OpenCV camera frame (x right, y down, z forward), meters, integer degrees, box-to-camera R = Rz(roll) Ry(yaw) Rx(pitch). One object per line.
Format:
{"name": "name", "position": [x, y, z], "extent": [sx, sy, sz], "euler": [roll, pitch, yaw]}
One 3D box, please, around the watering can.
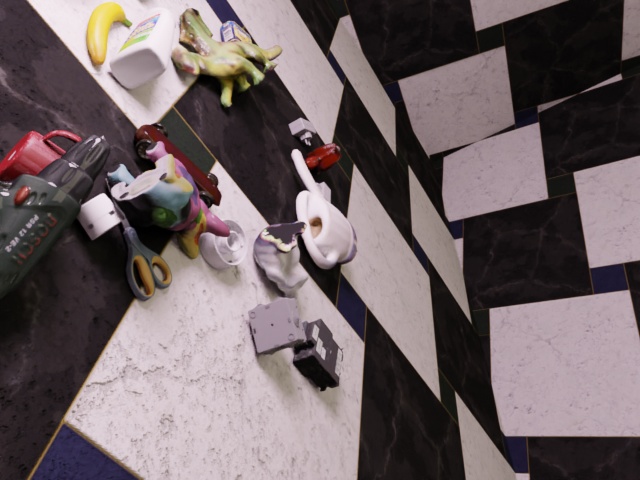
{"name": "watering can", "position": [0.004, -0.070, 1.387], "extent": [0.221, 0.103, 0.355], "euler": [37, 37, -49]}

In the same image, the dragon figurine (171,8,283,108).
{"name": "dragon figurine", "position": [-0.237, -0.482, 1.280], "extent": [0.240, 0.120, 0.420], "euler": [46, 36, -20]}

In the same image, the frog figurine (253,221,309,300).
{"name": "frog figurine", "position": [-0.085, 0.049, 1.130], "extent": [0.140, 0.123, 0.156], "euler": [-92, -175, -59]}
